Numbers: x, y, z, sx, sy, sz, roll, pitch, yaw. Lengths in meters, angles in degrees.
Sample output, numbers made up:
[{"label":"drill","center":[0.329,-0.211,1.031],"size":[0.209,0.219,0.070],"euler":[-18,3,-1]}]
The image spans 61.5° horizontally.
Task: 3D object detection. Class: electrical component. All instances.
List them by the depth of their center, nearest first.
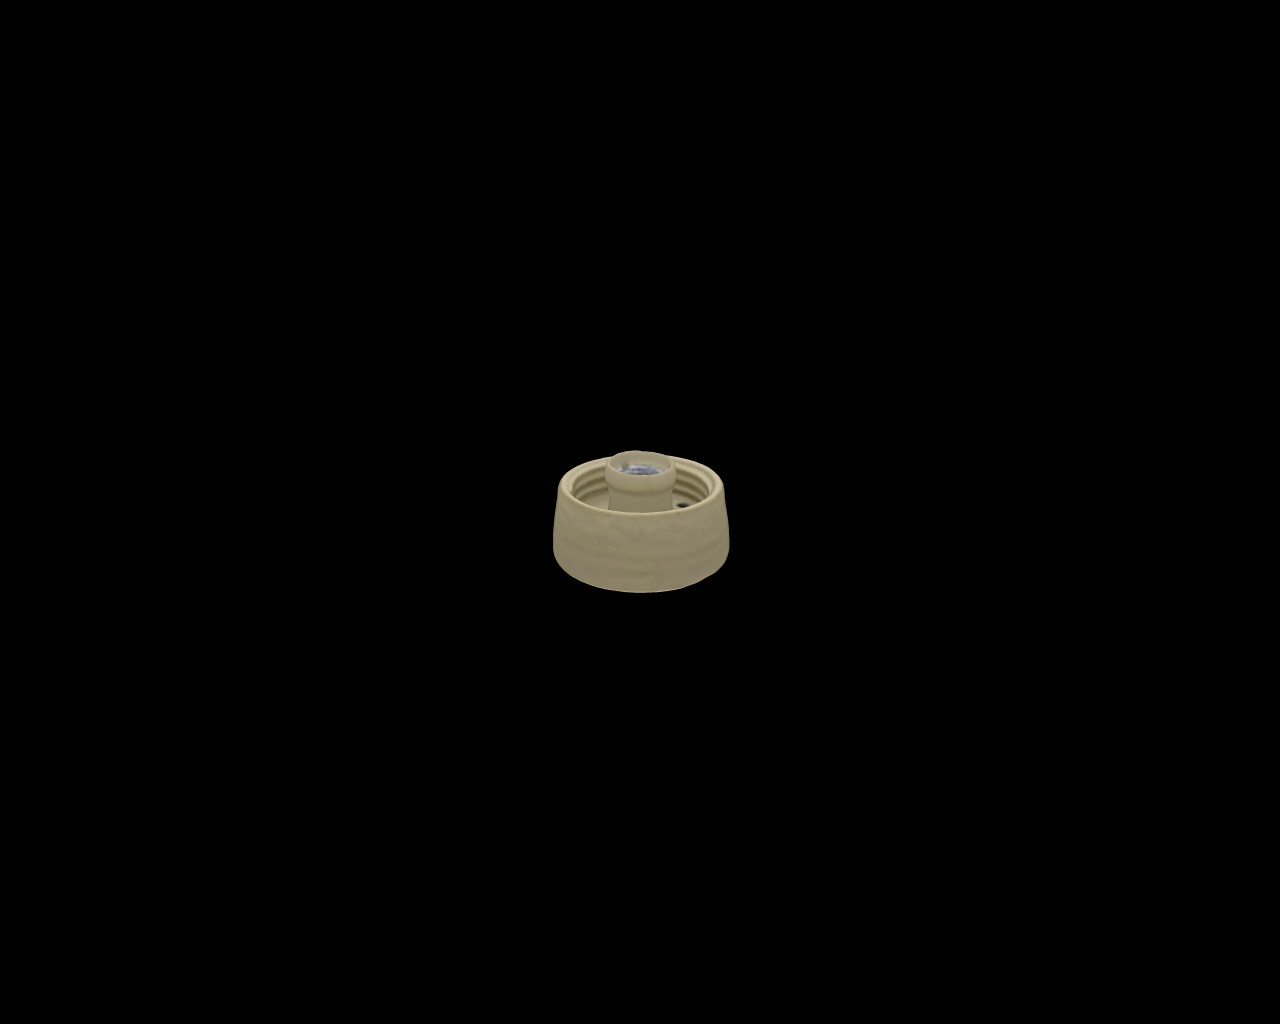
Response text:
[{"label":"electrical component","center":[0.001,-0.003,0.650],"size":[0.108,0.060,0.108],"euler":[0,24,0]}]
